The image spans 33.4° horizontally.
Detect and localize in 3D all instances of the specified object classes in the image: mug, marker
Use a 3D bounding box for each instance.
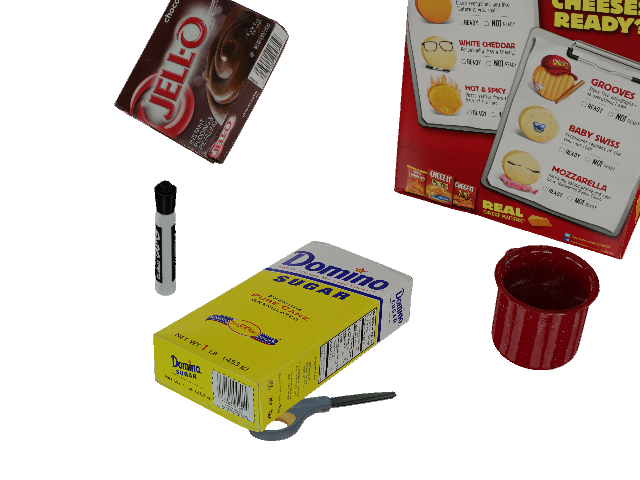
[{"bbox_3d":[0.197,0.057,0.987,0.093,0.081,0.117,-13,42,-16],"label":"mug"},{"bbox_3d":[-0.137,-0.002,0.941,0.020,0.121,0.020,4,39,-4],"label":"marker"}]

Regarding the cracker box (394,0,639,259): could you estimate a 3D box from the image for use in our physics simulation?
[{"bbox_3d":[0.139,-0.108,0.673,0.164,0.214,0.072,18,44,19],"label":"cracker box"}]

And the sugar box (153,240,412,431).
[{"bbox_3d":[-0.021,0.059,0.740,0.093,0.048,0.175,21,36,31],"label":"sugar box"}]

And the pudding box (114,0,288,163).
[{"bbox_3d":[-0.088,-0.127,0.798,0.090,0.113,0.039,29,0,20],"label":"pudding box"}]

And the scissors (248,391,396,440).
[{"bbox_3d":[-0.003,0.194,1.194,0.201,0.016,0.096,3,23,-11],"label":"scissors"}]
